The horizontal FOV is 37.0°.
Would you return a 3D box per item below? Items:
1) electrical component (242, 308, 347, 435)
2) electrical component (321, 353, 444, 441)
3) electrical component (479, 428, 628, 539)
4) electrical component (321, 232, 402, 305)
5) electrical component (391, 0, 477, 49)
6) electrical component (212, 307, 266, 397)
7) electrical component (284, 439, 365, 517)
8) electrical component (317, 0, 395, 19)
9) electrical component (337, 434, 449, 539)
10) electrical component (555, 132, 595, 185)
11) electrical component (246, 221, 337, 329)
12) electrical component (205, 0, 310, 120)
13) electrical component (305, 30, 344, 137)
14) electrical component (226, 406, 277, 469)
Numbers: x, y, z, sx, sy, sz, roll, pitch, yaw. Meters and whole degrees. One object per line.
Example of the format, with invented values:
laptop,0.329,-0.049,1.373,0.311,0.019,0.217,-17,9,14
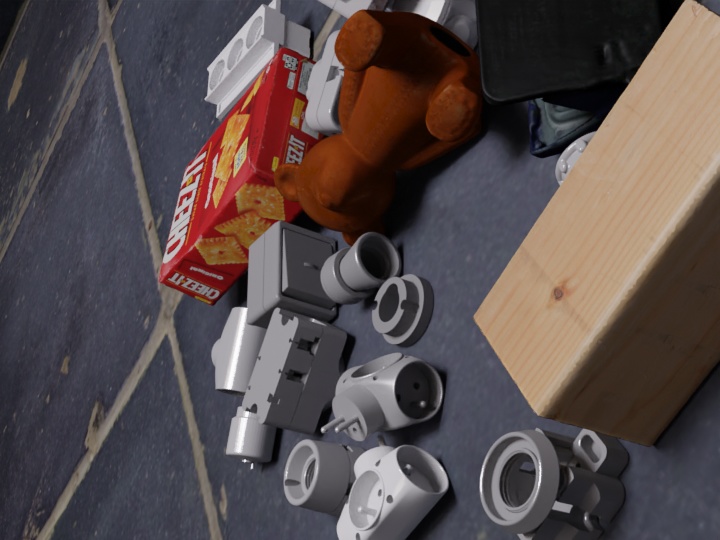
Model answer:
electrical component,-0.051,0.084,0.888,0.050,0.056,0.089,21,92,60
electrical component,0.007,0.096,0.769,0.077,0.079,0.044,-14,103,56
electrical component,0.105,0.122,0.606,0.078,0.057,0.058,-61,31,19
electrical component,0.000,0.000,0.861,0.055,0.045,0.045,-32,48,49
electrical component,0.062,-0.203,0.864,0.080,0.051,0.080,-35,46,46
electrical component,-0.113,0.079,1.007,0.079,0.044,0.077,-12,64,57
electrical component,-0.025,0.157,0.814,0.055,0.047,0.055,-35,46,46
electrical component,0.020,-0.272,0.893,0.105,0.060,0.186,-58,3,23
electrical component,0.018,0.150,0.749,0.077,0.044,0.079,-55,32,26
electrical component,0.149,-0.049,0.643,0.048,0.048,0.062,-51,42,32
electrical component,-0.057,0.002,0.939,0.061,0.062,0.096,-38,44,45
electrical component,-0.108,-0.218,1.142,0.121,0.063,0.078,-36,45,46
electrical component,-0.008,-0.164,0.957,0.059,0.054,0.095,11,84,60
electrical component,-0.093,0.134,0.946,0.040,0.040,0.078,-16,61,55
